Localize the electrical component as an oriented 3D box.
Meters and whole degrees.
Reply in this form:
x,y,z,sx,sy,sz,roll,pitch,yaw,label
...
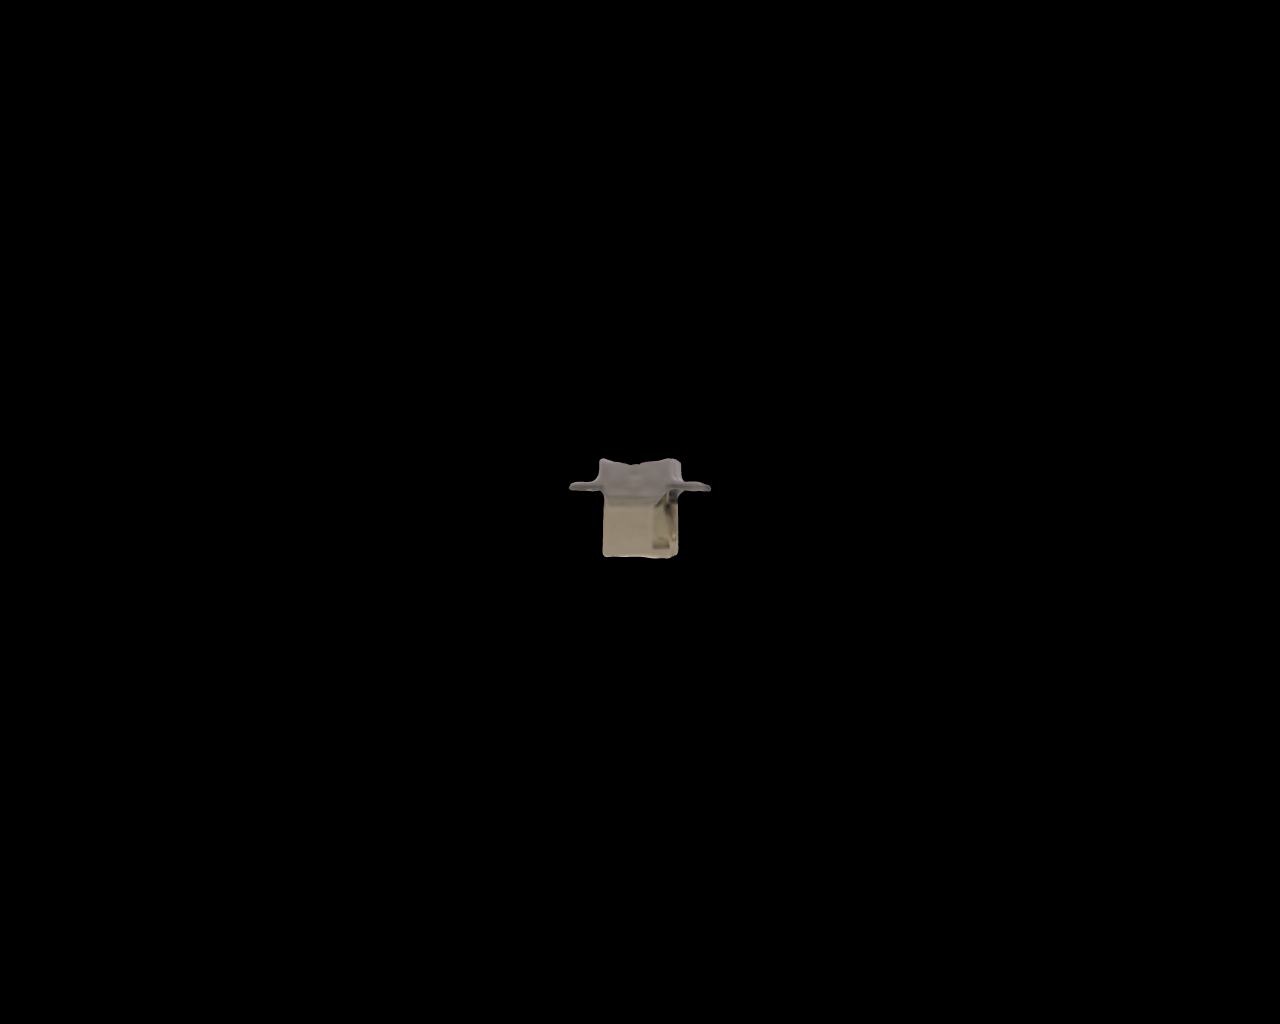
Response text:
x,y,z,sx,sy,sz,roll,pitch,yaw,label
0.001,-0.003,0.650,0.081,0.063,0.042,0,0,13,electrical component
